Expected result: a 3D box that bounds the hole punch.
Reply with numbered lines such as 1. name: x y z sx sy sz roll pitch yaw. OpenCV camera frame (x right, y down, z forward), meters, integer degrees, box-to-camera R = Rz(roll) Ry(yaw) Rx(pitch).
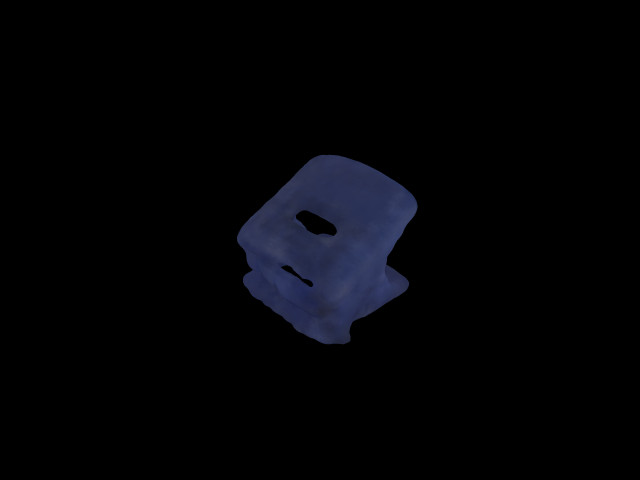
1. hole punch: 0.004 0.001 0.400 0.101 0.091 0.108 -27 41 -35
